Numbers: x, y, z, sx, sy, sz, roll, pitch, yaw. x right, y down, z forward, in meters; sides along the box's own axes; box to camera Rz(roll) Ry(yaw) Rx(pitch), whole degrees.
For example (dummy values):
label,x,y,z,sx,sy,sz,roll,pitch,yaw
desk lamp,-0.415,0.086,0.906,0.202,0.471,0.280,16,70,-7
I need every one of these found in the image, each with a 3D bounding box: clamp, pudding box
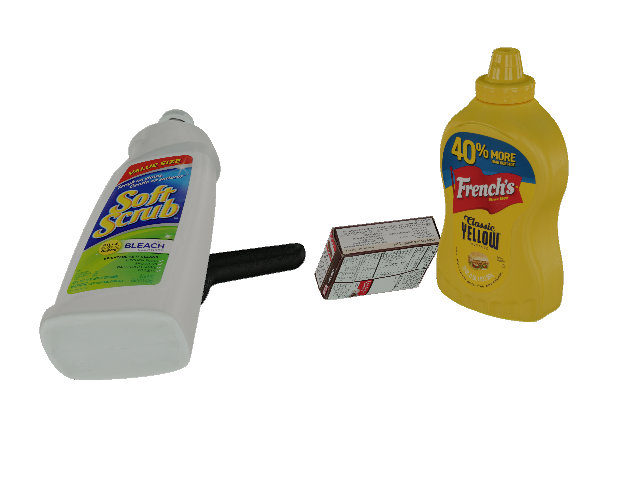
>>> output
label,x,y,z,sx,sy,sz,roll,pitch,yaw
clamp,-0.138,0.021,1.000,0.165,0.036,0.209,25,36,30
pudding box,0.058,0.018,1.097,0.113,0.039,0.090,-8,-32,-19

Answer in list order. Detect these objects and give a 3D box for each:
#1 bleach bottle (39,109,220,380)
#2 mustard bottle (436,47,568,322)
label,x,y,z,sx,sy,sz,roll,pitch,yaw
bleach bottle,-0.131,-0.013,0.796,0.102,0.068,0.250,-5,42,6
mustard bottle,0.130,-0.042,0.765,0.058,0.192,0.096,-22,30,-40
